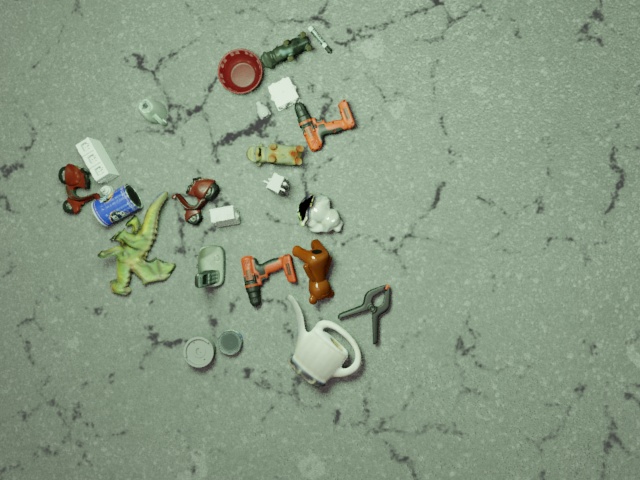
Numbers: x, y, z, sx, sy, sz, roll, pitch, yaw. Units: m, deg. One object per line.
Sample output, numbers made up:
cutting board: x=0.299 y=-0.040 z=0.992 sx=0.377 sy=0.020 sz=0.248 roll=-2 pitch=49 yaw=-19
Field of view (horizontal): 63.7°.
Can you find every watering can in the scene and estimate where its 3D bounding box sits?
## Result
watering can: x=-0.025 y=0.367 z=1.795 sx=0.348 sy=0.104 sz=0.224 roll=38 pitch=93 yaw=1

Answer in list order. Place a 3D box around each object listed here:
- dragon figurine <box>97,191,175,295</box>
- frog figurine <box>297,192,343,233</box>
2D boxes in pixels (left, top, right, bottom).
dragon figurine: x=-0.626 y=0.040 z=1.855 sx=0.409 sy=0.123 sz=0.241 roll=-42 pitch=105 yaw=4
frog figurine: x=0.006 y=-0.091 z=1.817 sx=0.158 sy=0.122 sz=0.138 roll=16 pitch=82 yaw=-33
